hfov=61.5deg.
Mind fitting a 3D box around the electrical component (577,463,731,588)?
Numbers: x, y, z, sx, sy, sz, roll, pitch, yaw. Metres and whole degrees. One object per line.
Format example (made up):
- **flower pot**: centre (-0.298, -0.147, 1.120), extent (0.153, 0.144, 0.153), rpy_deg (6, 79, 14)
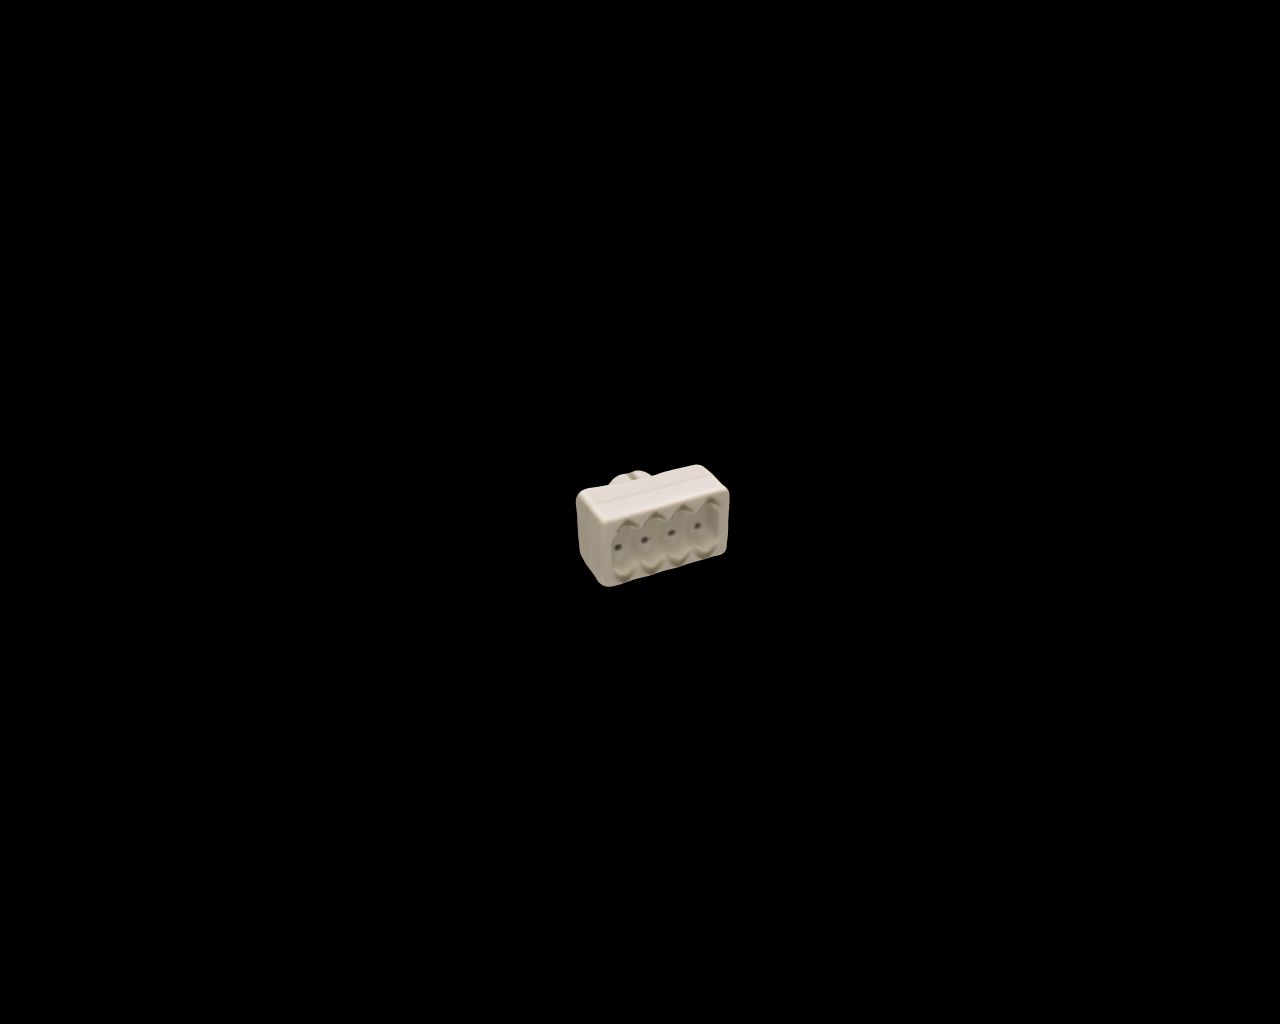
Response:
- **electrical component**: centre (0.001, -0.003, 0.650), extent (0.083, 0.047, 0.076), rpy_deg (-14, 36, -20)
